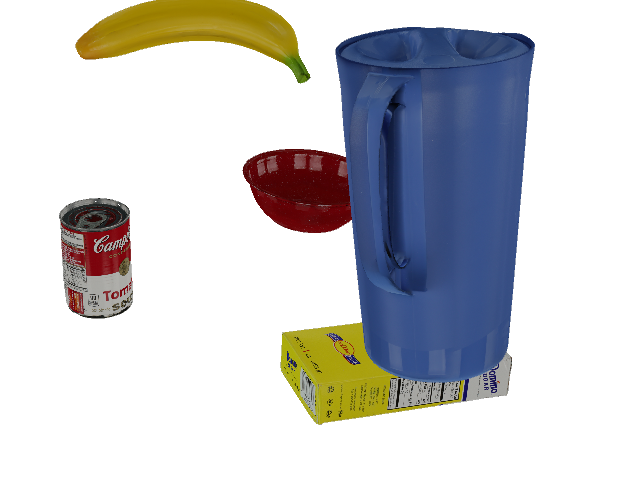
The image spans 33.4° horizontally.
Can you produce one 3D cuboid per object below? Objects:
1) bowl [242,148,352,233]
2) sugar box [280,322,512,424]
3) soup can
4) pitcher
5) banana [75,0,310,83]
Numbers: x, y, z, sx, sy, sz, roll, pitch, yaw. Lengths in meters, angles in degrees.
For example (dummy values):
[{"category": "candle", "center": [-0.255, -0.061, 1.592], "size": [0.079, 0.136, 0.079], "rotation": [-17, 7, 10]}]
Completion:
[{"category": "bowl", "center": [-0.014, -0.053, 1.255], "size": [0.162, 0.055, 0.162], "rotation": [6, 26, -3]}, {"category": "sugar box", "center": [0.063, 0.104, 0.909], "size": [0.176, 0.048, 0.093], "rotation": [-8, 27, -19]}, {"category": "soup can", "center": [-0.222, 0.018, 1.062], "size": [0.068, 0.102, 0.068], "rotation": [2, 28, -1]}, {"category": "pitcher", "center": [0.076, -0.022, 0.752], "size": [0.149, 0.243, 0.145], "rotation": [-9, 23, -14]}, {"category": "banana", "center": [-0.104, -0.177, 0.902], "size": [0.198, 0.069, 0.037], "rotation": [5, -34, 0]}]
